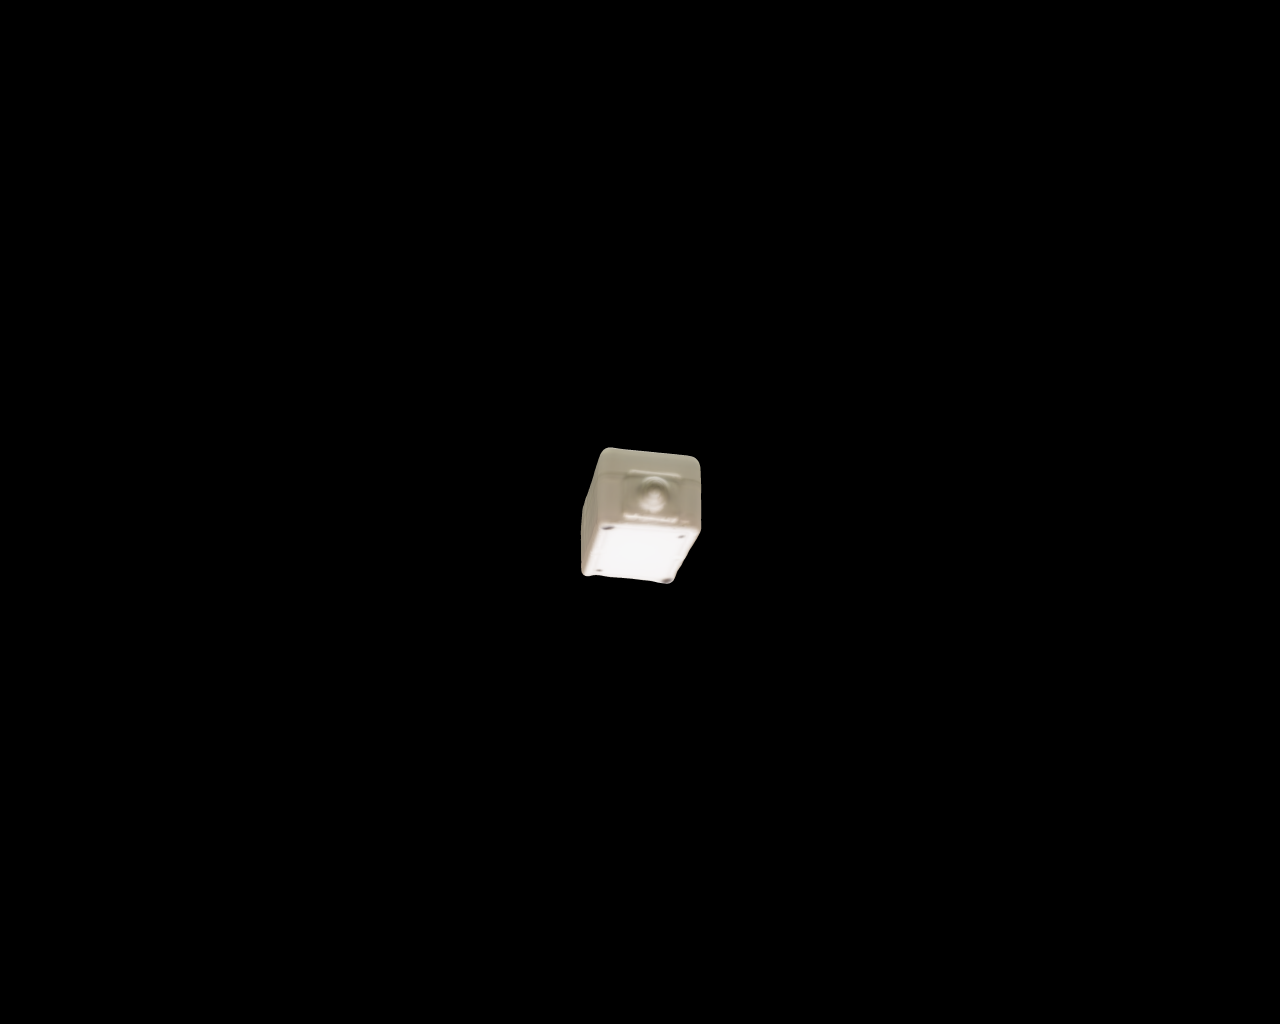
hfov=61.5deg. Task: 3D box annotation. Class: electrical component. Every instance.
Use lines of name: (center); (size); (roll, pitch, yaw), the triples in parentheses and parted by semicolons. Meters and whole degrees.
electrical component: (0.001, -0.003, 0.650); (0.062, 0.061, 0.096); (5, -28, -10)
